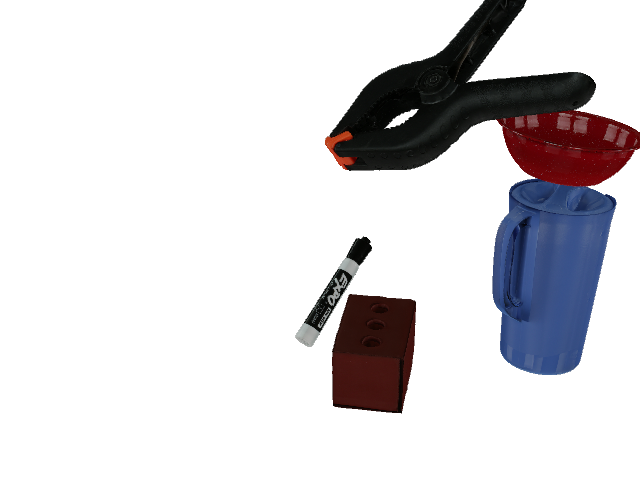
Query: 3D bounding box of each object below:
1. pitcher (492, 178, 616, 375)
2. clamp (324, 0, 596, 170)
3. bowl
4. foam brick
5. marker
[{"bbox_3d":[0.292,0.051,1.386,0.149,0.243,0.145,5,23,5],"label":"pitcher"},{"bbox_3d":[0.087,-0.090,0.684,0.039,0.171,0.120,49,7,-42],"label":"clamp"},{"bbox_3d":[0.270,-0.100,1.176,0.162,0.055,0.162,6,23,-3],"label":"bowl"},{"bbox_3d":[0.040,0.082,0.787,0.053,0.051,0.078,4,31,9],"label":"foam brick"},{"bbox_3d":[0.015,0.047,1.024,0.020,0.121,0.020,29,-18,10],"label":"marker"}]
